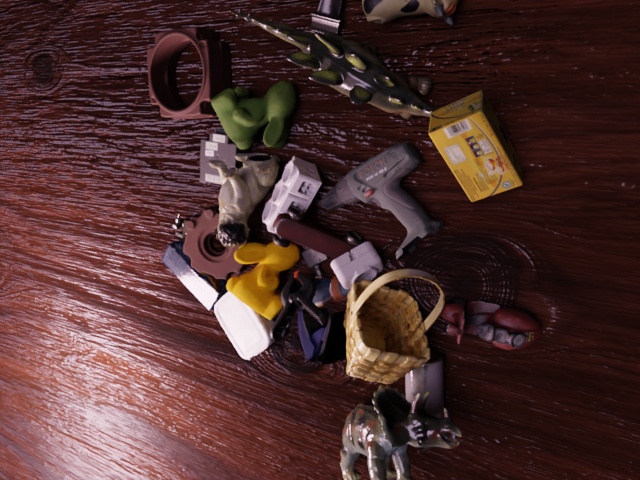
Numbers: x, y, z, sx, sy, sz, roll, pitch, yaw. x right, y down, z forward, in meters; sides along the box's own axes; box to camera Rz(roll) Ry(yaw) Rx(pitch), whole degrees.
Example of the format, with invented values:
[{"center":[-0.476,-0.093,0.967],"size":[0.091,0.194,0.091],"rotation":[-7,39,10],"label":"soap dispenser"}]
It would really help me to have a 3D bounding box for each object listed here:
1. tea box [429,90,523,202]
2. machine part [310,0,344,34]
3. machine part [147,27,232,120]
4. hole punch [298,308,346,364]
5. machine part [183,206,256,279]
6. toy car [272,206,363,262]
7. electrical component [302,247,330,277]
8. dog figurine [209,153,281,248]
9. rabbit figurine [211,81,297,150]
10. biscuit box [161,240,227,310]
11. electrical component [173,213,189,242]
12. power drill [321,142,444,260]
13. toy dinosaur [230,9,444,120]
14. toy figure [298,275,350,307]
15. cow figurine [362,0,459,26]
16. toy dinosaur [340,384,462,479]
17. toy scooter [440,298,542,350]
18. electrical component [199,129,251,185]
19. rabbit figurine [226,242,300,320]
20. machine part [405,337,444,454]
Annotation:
[{"center":[0.267,-0.155,0.914],"size":[0.098,0.068,0.169],"rotation":[-18,129,32],"label":"tea box"},{"center":[0.022,-0.474,1.075],"size":[0.084,0.039,0.138],"rotation":[31,115,29],"label":"machine part"},{"center":[-0.311,-0.389,1.268],"size":[0.201,0.087,0.201],"rotation":[6,101,31],"label":"machine part"},{"center":[0.008,0.202,1.157],"size":[0.092,0.142,0.115],"rotation":[11,91,28],"label":"hole punch"},{"center":[-0.242,0.007,1.288],"size":[0.180,0.056,0.179],"rotation":[3,102,12],"label":"machine part"},{"center":[-0.002,-0.003,1.131],"size":[0.202,0.053,0.089],"rotation":[21,114,-12],"label":"toy car"},{"center":[-0.006,0.032,1.194],"size":[0.063,0.021,0.094],"rotation":[-28,83,32],"label":"electrical component"},{"center":[-0.159,-0.088,1.206],"size":[0.121,0.172,0.190],"rotation":[-133,35,-55],"label":"dog figurine"},{"center":[-0.125,-0.274,1.161],"size":[0.170,0.121,0.159],"rotation":[-19,93,18],"label":"rabbit figurine"},{"center":[-0.316,0.086,1.372],"size":[0.203,0.059,0.062],"rotation":[42,119,18],"label":"biscuit box"},{"center":[-0.331,-0.025,1.370],"size":[0.102,0.045,0.078],"rotation":[26,110,25],"label":"electrical component"},{"center":[0.131,-0.065,1.066],"size":[0.232,0.086,0.207],"rotation":[-40,70,28],"label":"power drill"},{"center":[0.044,-0.326,0.995],"size":[0.472,0.198,0.105],"rotation":[31,110,22],"label":"toy dinosaur"},{"center":[0.025,0.106,1.169],"size":[0.155,0.058,0.064],"rotation":[-12,98,28],"label":"toy figure"},{"center":[0.168,-0.440,0.964],"size":[0.195,0.085,0.127],"rotation":[-5,90,30],"label":"cow figurine"},{"center":[0.110,0.393,1.089],"size":[0.405,0.131,0.192],"rotation":[146,126,-62],"label":"toy dinosaur"},{"center":[0.295,0.154,0.965],"size":[0.184,0.135,0.075],"rotation":[12,103,28],"label":"toy scooter"},{"center":[-0.223,-0.193,1.266],"size":[0.115,0.058,0.134],"rotation":[15,106,27],"label":"electrical component"},{"center":[-0.121,0.068,1.220],"size":[0.162,0.122,0.173],"rotation":[38,94,-3],"label":"rabbit figurine"},{"center":[0.211,0.312,1.081],"size":[0.079,0.079,0.243],"rotation":[2,100,31],"label":"machine part"}]
